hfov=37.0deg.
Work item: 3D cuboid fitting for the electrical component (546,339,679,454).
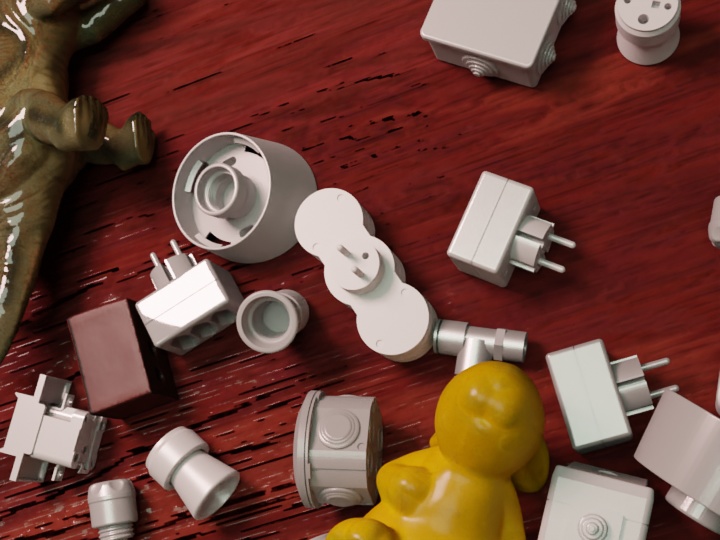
[{"bbox_3d":[0.171,0.079,0.714,0.077,0.047,0.065,-18,73,11],"label":"electrical component"}]

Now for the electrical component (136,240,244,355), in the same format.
[{"bbox_3d":[-0.134,0.013,0.813,0.066,0.047,0.076,-32,71,6],"label":"electrical component"}]

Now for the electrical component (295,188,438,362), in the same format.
[{"bbox_3d":[0.000,0.000,0.765,0.052,0.074,0.138,-35,71,5],"label":"electrical component"}]

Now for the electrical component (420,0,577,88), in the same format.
[{"bbox_3d":[0.104,-0.190,0.795,0.100,0.048,0.099,21,83,19],"label":"electrical component"}]

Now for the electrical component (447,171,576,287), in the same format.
[{"bbox_3d":[0.112,-0.022,0.754,0.077,0.047,0.065,22,83,20],"label":"electrical component"}]

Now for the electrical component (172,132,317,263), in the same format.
[{"bbox_3d":[-0.091,-0.056,0.822,0.099,0.064,0.099,-5,80,28],"label":"electrical component"}]

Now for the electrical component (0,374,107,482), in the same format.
[{"bbox_3d":[-0.231,0.124,0.817,0.064,0.042,0.081,11,81,14],"label":"electrical component"}]

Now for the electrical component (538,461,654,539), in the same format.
[{"bbox_3d":[0.150,0.154,0.676,0.062,0.096,0.061,12,80,17],"label":"electrical component"}]

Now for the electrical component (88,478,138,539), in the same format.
[{"bbox_3d":[-0.180,0.186,0.792,0.035,0.035,0.061,-13,77,12],"label":"electrical component"}]

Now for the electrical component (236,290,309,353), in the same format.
[{"bbox_3d":[-0.060,0.034,0.778,0.044,0.065,0.044,1,94,9],"label":"electrical component"}]

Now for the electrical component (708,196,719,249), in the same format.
[{"bbox_3d":[0.257,-0.045,0.727,0.035,0.035,0.061,10,77,17],"label":"electrical component"}]

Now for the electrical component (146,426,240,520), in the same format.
[{"bbox_3d":[-0.122,0.146,0.780,0.055,0.045,0.045,38,89,20],"label":"electrical component"}]

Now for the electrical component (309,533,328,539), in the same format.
[{"bbox_3d":[-0.031,0.219,0.733,0.095,0.054,0.059,-31,71,6],"label":"electrical component"}]

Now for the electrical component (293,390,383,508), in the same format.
[{"bbox_3d":[-0.014,0.123,0.738,0.051,0.080,0.080,0,77,10],"label":"electrical component"}]

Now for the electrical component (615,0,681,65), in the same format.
[{"bbox_3d":[0.204,-0.176,0.761,0.045,0.055,0.045,-3,76,15],"label":"electrical component"}]

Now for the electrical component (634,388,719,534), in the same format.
[{"bbox_3d":[0.221,0.126,0.661,0.108,0.108,0.060,32,93,20],"label":"electrical component"}]

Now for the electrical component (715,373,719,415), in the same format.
[{"bbox_3d":[0.275,0.045,0.689,0.078,0.057,0.113,9,80,16],"label":"electrical component"}]
